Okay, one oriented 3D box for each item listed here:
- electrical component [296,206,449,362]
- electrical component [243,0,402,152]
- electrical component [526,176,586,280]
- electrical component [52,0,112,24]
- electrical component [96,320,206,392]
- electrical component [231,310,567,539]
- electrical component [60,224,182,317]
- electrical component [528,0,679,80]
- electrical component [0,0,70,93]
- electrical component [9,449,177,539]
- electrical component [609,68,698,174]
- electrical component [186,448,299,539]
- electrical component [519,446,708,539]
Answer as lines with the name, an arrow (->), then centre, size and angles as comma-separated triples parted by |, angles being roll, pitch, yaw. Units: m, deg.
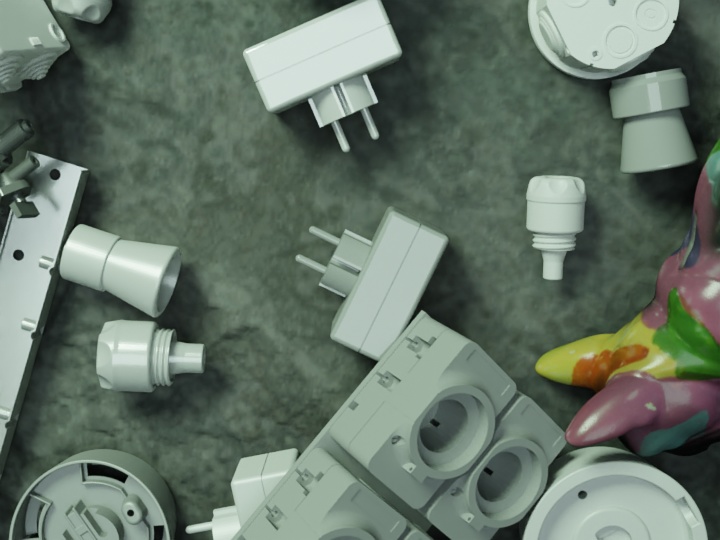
electrical component -> 0.000, 0.000, 0.640 | 0.076, 0.047, 0.083 | 25, 97, -3
electrical component -> -0.014, -0.107, 0.627 | 0.083, 0.047, 0.075 | -23, 97, 3
electrical component -> 0.117, -0.025, 0.644 | 0.035, 0.035, 0.061 | 1, 100, 0
electrical component -> -0.157, -0.176, 0.625 | 0.035, 0.035, 0.061 | 15, 94, -2
electrical component -> -0.125, 0.052, 0.649 | 0.062, 0.043, 0.043 | 2, 97, -1
electrical component -> 0.022, 0.133, 0.611 | 0.186, 0.060, 0.105 | -50, 121, -7
electrical component -> -0.145, -0.002, 0.644 | 0.065, 0.044, 0.044 | 18, 97, 3
electrical component -> 0.140, -0.151, 0.619 | 0.080, 0.051, 0.080 | 0, 97, 0
electrical component -> -0.217, -0.146, 0.597 | 0.048, 0.099, 0.099 | -28, 97, 16
electrical component -> -0.160, 0.160, 0.652 | 0.099, 0.064, 0.099 | 0, 97, 0
electrical component -> 0.172, -0.087, 0.630 | 0.045, 0.045, 0.055 | -10, 97, 1
electrical component -> -0.068, 0.162, 0.661 | 0.076, 0.047, 0.083 | -11, 97, 2
electrical component -> 0.148, 0.160, 0.654 | 0.108, 0.060, 0.108 | 0, 97, 0
